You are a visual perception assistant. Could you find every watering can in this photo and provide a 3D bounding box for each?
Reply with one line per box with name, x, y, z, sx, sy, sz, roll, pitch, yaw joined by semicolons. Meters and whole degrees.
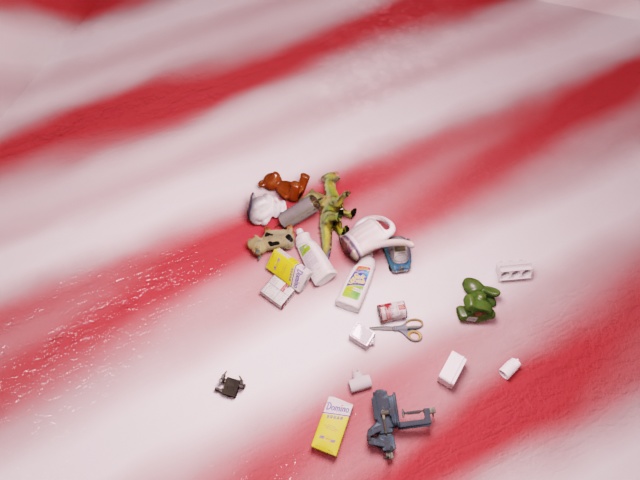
watering can;0.205;-0.001;2.006;0.225;0.102;0.352;-32;29;-7

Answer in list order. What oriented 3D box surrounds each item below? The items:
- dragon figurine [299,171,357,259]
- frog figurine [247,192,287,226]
dragon figurine;0.007;-0.108;2.156;0.244;0.120;0.414;18;76;32
frog figurine;-0.222;-0.126;2.155;0.159;0.123;0.137;10;96;-2
